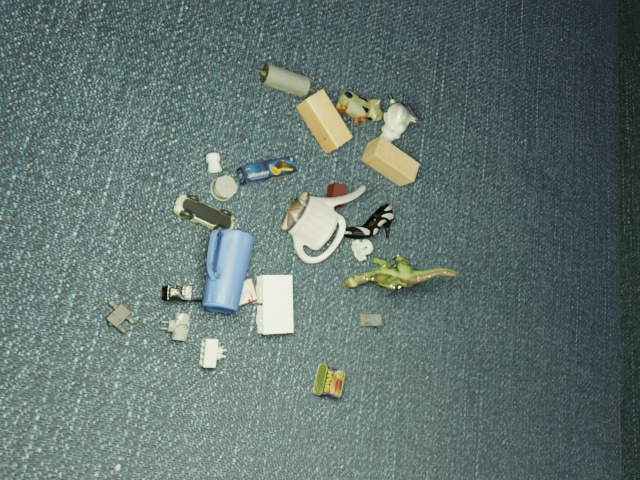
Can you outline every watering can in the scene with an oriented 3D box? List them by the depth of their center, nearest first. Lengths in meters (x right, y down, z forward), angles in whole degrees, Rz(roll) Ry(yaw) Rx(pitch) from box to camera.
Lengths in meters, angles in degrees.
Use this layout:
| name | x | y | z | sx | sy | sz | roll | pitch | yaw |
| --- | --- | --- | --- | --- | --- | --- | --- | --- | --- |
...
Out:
| name | x | y | z | sx | sy | sz | roll | pitch | yaw |
| --- | --- | --- | --- | --- | --- | --- | --- | --- | --- |
| watering can | 0.005 | -0.091 | 1.801 | 0.222 | 0.104 | 0.350 | 34 | 80 | -21 |

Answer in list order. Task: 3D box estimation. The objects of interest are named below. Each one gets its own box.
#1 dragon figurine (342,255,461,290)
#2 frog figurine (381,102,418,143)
| name | x | y | z | sx | sy | sz | roll | pitch | yaw |
| --- | --- | --- | --- | --- | --- | --- | --- | --- | --- |
| dragon figurine | 0.282 | 0.141 | 1.828 | 0.245 | 0.410 | 0.121 | -39 | 124 | -68 |
| frog figurine | 0.293 | -0.467 | 2.053 | 0.159 | 0.140 | 0.120 | -36 | 142 | 1 |
